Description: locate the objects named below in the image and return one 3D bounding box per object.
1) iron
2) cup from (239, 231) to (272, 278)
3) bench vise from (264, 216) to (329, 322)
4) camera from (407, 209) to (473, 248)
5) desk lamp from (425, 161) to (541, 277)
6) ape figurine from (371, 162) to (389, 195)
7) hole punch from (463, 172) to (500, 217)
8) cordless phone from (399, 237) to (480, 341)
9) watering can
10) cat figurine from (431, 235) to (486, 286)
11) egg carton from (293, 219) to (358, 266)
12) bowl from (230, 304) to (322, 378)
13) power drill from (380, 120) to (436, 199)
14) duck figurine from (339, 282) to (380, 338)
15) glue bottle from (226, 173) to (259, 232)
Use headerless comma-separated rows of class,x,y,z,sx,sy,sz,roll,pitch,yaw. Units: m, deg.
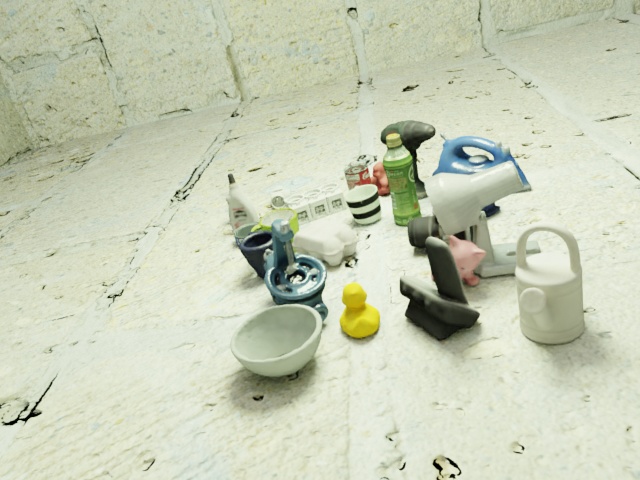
iron,0.412,-0.204,1.462,0.257,0.142,0.119,12,37,43
cup,-0.136,0.034,1.329,0.092,0.095,0.117,-22,27,-15
bench vise,-0.076,0.049,1.126,0.206,0.220,0.122,13,38,44
camera,0.264,-0.036,1.254,0.136,0.101,0.143,-5,28,20
desk lamp,0.317,-0.043,1.110,0.203,0.214,0.118,-8,27,14
ape figurine,0.168,-0.172,1.582,0.076,0.092,0.077,-17,26,-4
hole punch,0.356,-0.102,1.348,0.109,0.091,0.100,-22,27,-14
cordless phone,0.196,0.064,0.994,0.094,0.185,0.147,-27,29,-24
watering can,0.360,0.064,0.900,0.100,0.194,0.173,-7,27,16
cat figurine,0.260,0.035,1.096,0.067,0.118,0.127,-24,28,-18
egg carton,0.012,0.005,1.339,0.149,0.069,0.107,13,37,43
bowl,-0.069,0.189,1.011,0.167,0.075,0.167,-12,26,6
power drill,0.243,-0.219,1.503,0.076,0.209,0.228,-24,28,-18
duck figurine,0.068,0.122,1.059,0.077,0.086,0.104,-15,26,-1
glue bottle,-0.220,-0.101,1.551,0.078,0.173,0.037,-11,26,8
